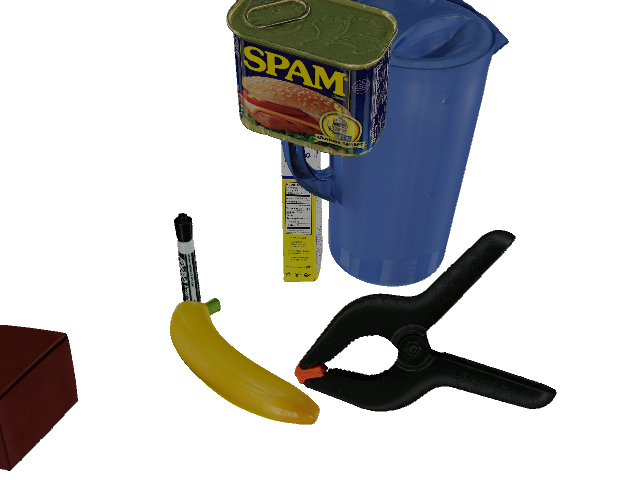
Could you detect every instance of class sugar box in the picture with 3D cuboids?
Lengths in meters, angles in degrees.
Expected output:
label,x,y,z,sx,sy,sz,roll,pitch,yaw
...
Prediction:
label,x,y,z,sx,sy,sz,roll,pitch,yaw
sugar box,-0.022,-0.048,1.263,0.048,0.176,0.093,-1,24,5

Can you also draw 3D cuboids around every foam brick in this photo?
label,x,y,z,sx,sy,sz,roll,pitch,yaw
foam brick,-0.196,0.095,0.665,0.053,0.051,0.078,7,29,21

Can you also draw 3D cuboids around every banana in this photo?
label,x,y,z,sx,sy,sz,roll,pitch,yaw
banana,-0.075,0.092,0.862,0.069,0.037,0.198,-13,31,-26

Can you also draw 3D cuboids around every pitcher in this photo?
label,x,y,z,sx,sy,sz,roll,pitch,yaw
pitcher,0.056,-0.080,0.908,0.149,0.243,0.144,20,42,18

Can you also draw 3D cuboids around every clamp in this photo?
label,x,y,z,sx,sy,sz,roll,pitch,yaw
clamp,0.071,0.078,0.716,0.171,0.120,0.039,-24,-6,10

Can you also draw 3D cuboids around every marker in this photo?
label,x,y,z,sx,sy,sz,roll,pitch,yaw
marker,-0.139,0.026,1.118,0.020,0.121,0.020,-2,31,1

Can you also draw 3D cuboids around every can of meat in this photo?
label,x,y,z,sx,sy,sz,roll,pitch,yaw
can of meat,-0.006,-0.106,0.675,0.102,0.057,0.084,18,-37,15
